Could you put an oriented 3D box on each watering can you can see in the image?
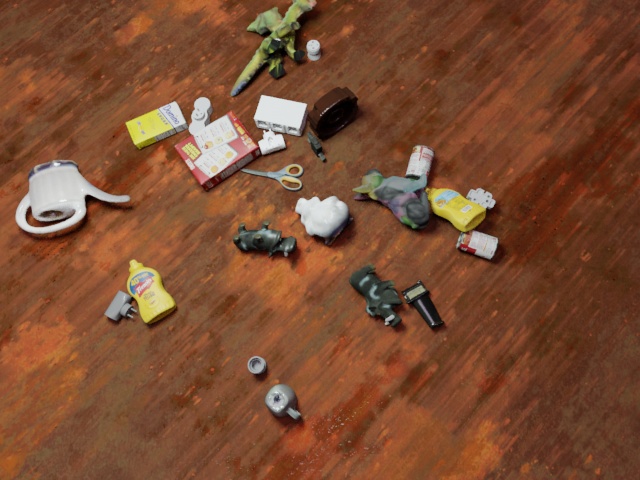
[{"bbox_3d":[-0.761,-0.145,1.575,0.348,0.102,0.228,-18,71,-3],"label":"watering can"}]

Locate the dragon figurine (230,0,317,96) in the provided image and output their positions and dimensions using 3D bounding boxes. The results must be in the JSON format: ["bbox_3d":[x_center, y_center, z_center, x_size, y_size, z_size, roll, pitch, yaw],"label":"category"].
[{"bbox_3d":[-0.176,-0.676,1.741,0.408,0.120,0.248,-34,52,9],"label":"dragon figurine"}]

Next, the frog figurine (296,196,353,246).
[{"bbox_3d":[0.005,-0.076,1.511,0.160,0.123,0.137,41,98,3],"label":"frog figurine"}]
